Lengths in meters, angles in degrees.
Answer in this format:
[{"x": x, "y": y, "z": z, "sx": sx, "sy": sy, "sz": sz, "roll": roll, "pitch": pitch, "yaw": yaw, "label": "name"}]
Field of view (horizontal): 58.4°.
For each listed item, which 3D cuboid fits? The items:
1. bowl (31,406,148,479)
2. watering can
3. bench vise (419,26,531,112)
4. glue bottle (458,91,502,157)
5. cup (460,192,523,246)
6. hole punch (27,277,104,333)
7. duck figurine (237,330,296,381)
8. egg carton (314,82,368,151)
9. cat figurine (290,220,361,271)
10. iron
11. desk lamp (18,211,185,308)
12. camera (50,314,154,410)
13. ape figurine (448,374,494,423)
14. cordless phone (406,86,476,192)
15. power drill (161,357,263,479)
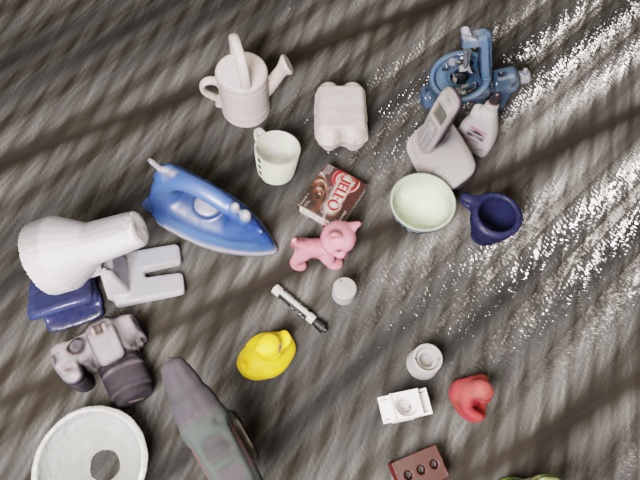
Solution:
[{"x": -0.336, "y": 0.341, "z": 0.864, "sx": 0.167, "sy": 0.075, "sz": 0.167, "roll": 1, "pitch": 66, "yaw": -2, "label": "bowl"}, {"x": -0.142, "y": -0.315, "z": 1.097, "sx": 0.173, "sy": 0.194, "sz": 0.100, "roll": -33, "pitch": 71, "yaw": -16, "label": "watering can"}, {"x": 0.310, "y": -0.342, "z": 1.117, "sx": 0.207, "sy": 0.220, "sz": 0.121, "roll": -19, "pitch": 68, "yaw": -11, "label": "bench vise"}, {"x": 0.311, "y": -0.227, "z": 1.092, "sx": 0.078, "sy": 0.173, "sz": 0.037, "roll": 25, "pitch": 68, "yaw": 9, "label": "glue bottle"}, {"x": 0.299, "y": -0.035, "z": 1.050, "sx": 0.117, "sy": 0.095, "sz": 0.092, "roll": 33, "pitch": 69, "yaw": 11, "label": "cup"}, {"x": -0.432, "y": 0.090, "z": 0.960, "sx": 0.109, "sy": 0.091, "sz": 0.101, "roll": -18, "pitch": 68, "yaw": -10, "label": "hole punch"}, {"x": -0.089, "y": 0.183, "z": 0.939, "sx": 0.105, "sy": 0.086, "sz": 0.077, "roll": -28, "pitch": 70, "yaw": -14, "label": "duck figurine"}, {"x": 0.041, "y": -0.249, "z": 1.145, "sx": 0.107, "sy": 0.069, "sz": 0.150, "roll": -1, "pitch": 66, "yaw": -3, "label": "egg carton"}, {"x": 0.009, "y": 0.004, "z": 1.006, "sx": 0.128, "sy": 0.118, "sz": 0.067, "roll": -4, "pitch": 66, "yaw": -4, "label": "cat figurine"}, {"x": -0.190, "y": -0.060, "z": 1.011, "sx": 0.258, "sy": 0.141, "sz": 0.119, "roll": 25, "pitch": 67, "yaw": 8, "label": "iron"}, {"x": -0.342, "y": 0.027, "z": 0.926, "sx": 0.203, "sy": 0.213, "sz": 0.118, "roll": -11, "pitch": 67, "yaw": -7, "label": "desk lamp"}, {"x": -0.336, "y": 0.202, "z": 0.911, "sx": 0.143, "sy": 0.101, "sz": 0.136, "roll": -28, "pitch": 70, "yaw": -14, "label": "camera"}, {"x": 0.251, "y": 0.249, "z": 0.924, "sx": 0.076, "sy": 0.092, "sz": 0.078, "roll": 34, "pitch": 69, "yaw": 12, "label": "ape figurine"}, {"x": 0.236, "y": -0.182, "z": 1.062, "sx": 0.094, "sy": 0.185, "sz": 0.147, "roll": -24, "pitch": 69, "yaw": -12, "label": "cordless phone"}, {"x": -0.149, "y": 0.286, "z": 0.824, "sx": 0.076, "sy": 0.208, "sz": 0.229, "roll": -31, "pitch": 71, "yaw": -15, "label": "power drill"}]
